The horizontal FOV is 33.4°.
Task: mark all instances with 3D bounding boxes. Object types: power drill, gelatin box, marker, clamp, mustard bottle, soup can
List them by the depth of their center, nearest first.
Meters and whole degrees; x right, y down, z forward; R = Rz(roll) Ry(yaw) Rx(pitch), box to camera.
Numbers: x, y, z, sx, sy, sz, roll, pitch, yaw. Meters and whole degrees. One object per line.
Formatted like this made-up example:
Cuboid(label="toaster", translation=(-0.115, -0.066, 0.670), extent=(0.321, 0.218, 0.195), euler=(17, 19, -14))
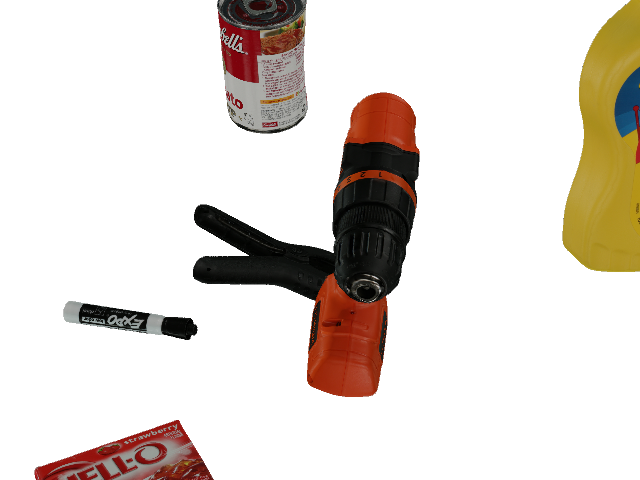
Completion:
Cuboid(label="gelatin box", translation=(-0.107, 0.142, 0.594), extent=(0.089, 0.030, 0.073), euler=(-16, 28, -20))
Cuboid(label="mustard bottle", translation=(0.195, -0.078, 0.611), extent=(0.096, 0.192, 0.058), euler=(-8, 29, -12))
Cuboid(label="power drill", translation=(0.029, 0.019, 0.723), extent=(0.057, 0.188, 0.184), euler=(11, 42, 1))
Cuboid(label="soup can", translation=(-0.044, -0.144, 0.843), extent=(0.068, 0.102, 0.068), euler=(-1, 44, 0))
Cuboid(label="marker", translation=(-0.163, 0.069, 0.918), extent=(0.121, 0.020, 0.020), euler=(7, 2, 16))
Cuboid(label="clamp", translation=(-0.034, 0.028, 1.055), extent=(0.210, 0.036, 0.164), euler=(19, 19, -6))
